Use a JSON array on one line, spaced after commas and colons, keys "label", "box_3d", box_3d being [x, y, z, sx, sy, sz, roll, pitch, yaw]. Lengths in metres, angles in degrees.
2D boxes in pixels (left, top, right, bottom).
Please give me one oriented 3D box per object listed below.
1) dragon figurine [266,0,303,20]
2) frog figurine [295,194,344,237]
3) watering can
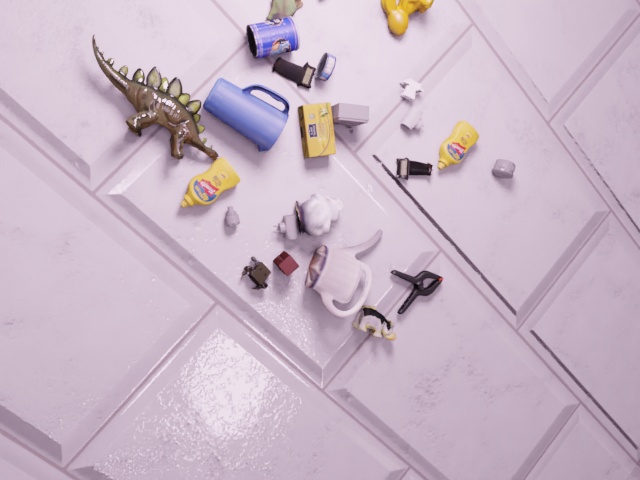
[{"label": "dragon figurine", "box_3d": [-0.137, -0.792, 1.571, 0.412, 0.123, 0.239, -17, 109, -16]}, {"label": "frog figurine", "box_3d": [0.005, -0.085, 1.680, 0.160, 0.121, 0.138, -12, 81, -6]}, {"label": "watering can", "box_3d": [0.080, 0.084, 1.731, 0.223, 0.102, 0.354, 25, 67, -11]}]
